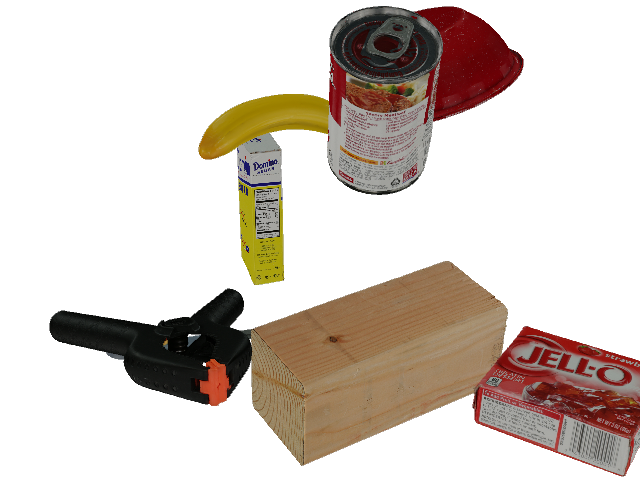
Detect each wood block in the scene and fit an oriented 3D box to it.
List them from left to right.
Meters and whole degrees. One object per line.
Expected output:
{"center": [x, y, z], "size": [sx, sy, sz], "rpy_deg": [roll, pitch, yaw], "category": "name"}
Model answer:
{"center": [0.051, 0.101, 0.929], "size": [0.205, 0.090, 0.091], "rpy_deg": [-17, 37, -26], "category": "wood block"}

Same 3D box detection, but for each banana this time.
{"center": [-0.046, -0.121, 1.102], "size": [0.197, 0.037, 0.070], "rpy_deg": [-9, 48, -32], "category": "banana"}

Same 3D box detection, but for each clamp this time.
{"center": [-0.102, 0.077, 0.824], "size": [0.164, 0.036, 0.210], "rpy_deg": [-10, 15, -28], "category": "clamp"}

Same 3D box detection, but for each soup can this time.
{"center": [0.039, -0.086, 0.673], "size": [0.068, 0.068, 0.102], "rpy_deg": [0, -39, -1], "category": "soup can"}

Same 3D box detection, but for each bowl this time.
{"center": [0.082, -0.150, 0.880], "size": [0.162, 0.055, 0.162], "rpy_deg": [-16, 25, 8], "category": "bowl"}

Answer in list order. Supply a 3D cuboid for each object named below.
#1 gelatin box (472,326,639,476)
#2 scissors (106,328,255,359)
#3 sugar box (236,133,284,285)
{"center": [0.140, 0.086, 0.596], "size": [0.089, 0.030, 0.073], "rpy_deg": [17, 32, 27], "category": "gelatin box"}
{"center": [-0.130, 0.122, 1.159], "size": [0.201, 0.016, 0.096], "rpy_deg": [1, 27, -20], "category": "scissors"}
{"center": [-0.076, -0.043, 1.328], "size": [0.048, 0.176, 0.093], "rpy_deg": [-9, 25, -12], "category": "sugar box"}
